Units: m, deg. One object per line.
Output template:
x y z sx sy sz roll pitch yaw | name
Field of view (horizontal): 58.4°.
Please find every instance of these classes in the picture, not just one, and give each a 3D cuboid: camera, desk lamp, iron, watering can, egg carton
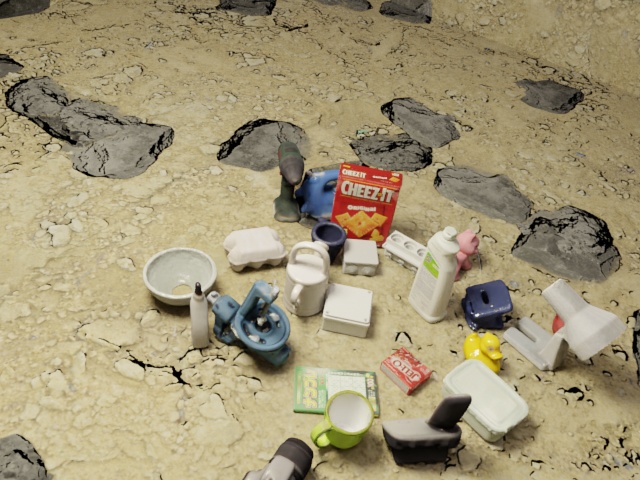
-0.052 0.423 1.008 0.143 0.101 0.137 24 44 15 | camera
0.546 0.201 1.286 0.118 0.213 0.202 -26 53 -33 | desk lamp
0.064 -0.147 1.633 0.259 0.141 0.118 -6 44 -18 | iron
-0.028 0.073 1.331 0.101 0.194 0.172 4 42 -6 | watering can
-0.166 0.022 1.453 0.150 0.069 0.107 -10 45 -21 | egg carton

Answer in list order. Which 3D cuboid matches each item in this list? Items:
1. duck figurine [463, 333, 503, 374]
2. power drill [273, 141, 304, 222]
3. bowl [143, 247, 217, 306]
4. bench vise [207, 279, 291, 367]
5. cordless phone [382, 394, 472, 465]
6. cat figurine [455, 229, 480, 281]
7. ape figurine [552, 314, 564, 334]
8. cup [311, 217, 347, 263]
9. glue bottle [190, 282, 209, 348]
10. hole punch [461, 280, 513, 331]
0.376 0.245 1.300 0.078 0.086 0.104 -12 46 -22 | duck figurine
-0.083 -0.156 1.563 0.076 0.208 0.229 0 42 -10 | power drill
-0.324 0.097 1.336 0.167 0.075 0.167 6 42 -5 | bowl
-0.153 0.156 1.194 0.207 0.220 0.121 15 42 6 | bench vise
0.204 0.341 1.086 0.148 0.185 0.094 -2 43 -13 | cordless phone
0.377 0.028 1.517 0.067 0.118 0.128 33 47 24 | cat figurine
0.610 0.196 1.396 0.076 0.092 0.077 -13 46 -23 | ape figurine
0.014 0.005 1.489 0.092 0.095 0.117 -8 45 -19 | cup
-0.257 0.150 1.216 0.037 0.173 0.078 -5 44 -16 | glue bottle
0.407 0.156 1.401 0.101 0.091 0.108 4 42 -7 | hole punch
